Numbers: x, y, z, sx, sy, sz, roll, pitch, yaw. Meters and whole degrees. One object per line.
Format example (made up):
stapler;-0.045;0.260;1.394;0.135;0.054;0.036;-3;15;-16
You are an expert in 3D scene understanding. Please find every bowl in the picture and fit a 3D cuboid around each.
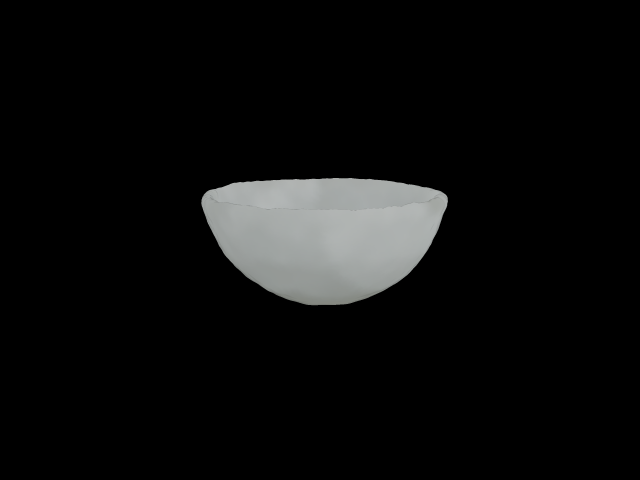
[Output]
bowl;0.004;0.001;0.400;0.167;0.075;0.167;0;12;0
